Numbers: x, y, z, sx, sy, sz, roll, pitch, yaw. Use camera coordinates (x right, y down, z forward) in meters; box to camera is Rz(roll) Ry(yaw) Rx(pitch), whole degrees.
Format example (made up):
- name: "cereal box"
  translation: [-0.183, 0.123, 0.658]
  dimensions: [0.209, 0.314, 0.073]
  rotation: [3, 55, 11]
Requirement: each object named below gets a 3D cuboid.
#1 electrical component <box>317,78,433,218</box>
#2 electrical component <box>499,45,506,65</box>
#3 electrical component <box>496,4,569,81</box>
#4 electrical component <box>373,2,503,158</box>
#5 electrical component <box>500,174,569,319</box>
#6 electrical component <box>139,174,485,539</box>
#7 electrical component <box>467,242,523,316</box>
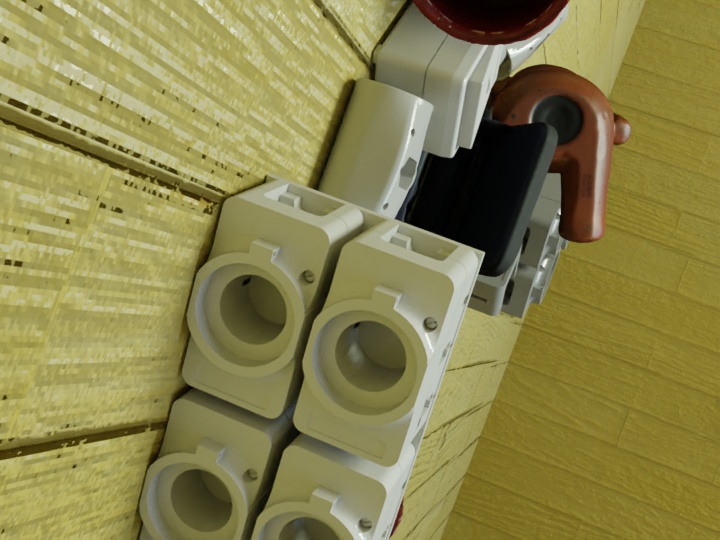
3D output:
- name: "electrical component"
  translation: [0.010, -0.058, 0.588]
  dimensions: [0.079, 0.043, 0.077]
  rotation: [5, 106, -77]
- name: "electrical component"
  translation: [0.075, -0.159, 0.701]
  dimensions: [0.066, 0.048, 0.055]
  rotation: [78, 27, -68]
- name: "electrical component"
  translation: [0.111, -0.174, 0.819]
  dimensions: [0.077, 0.043, 0.079]
  rotation: [-46, 179, -27]
- name: "electrical component"
  translation: [0.052, -0.120, 0.624]
  dimensions: [0.061, 0.061, 0.096]
  rotation: [95, 20, -51]
- name: "electrical component"
  translation: [0.162, -0.051, 0.970]
  dimensions: [0.186, 0.060, 0.105]
  rotation: [-54, 160, -50]
- name: "electrical component"
  translation: [-0.027, 0.065, 0.485]
  dimensions: [0.060, 0.105, 0.186]
  rotation: [-37, 146, -67]
- name: "electrical component"
  translation: [0.075, -0.011, 0.831]
  dimensions: [0.055, 0.089, 0.050]
  rotation: [88, 25, -60]
